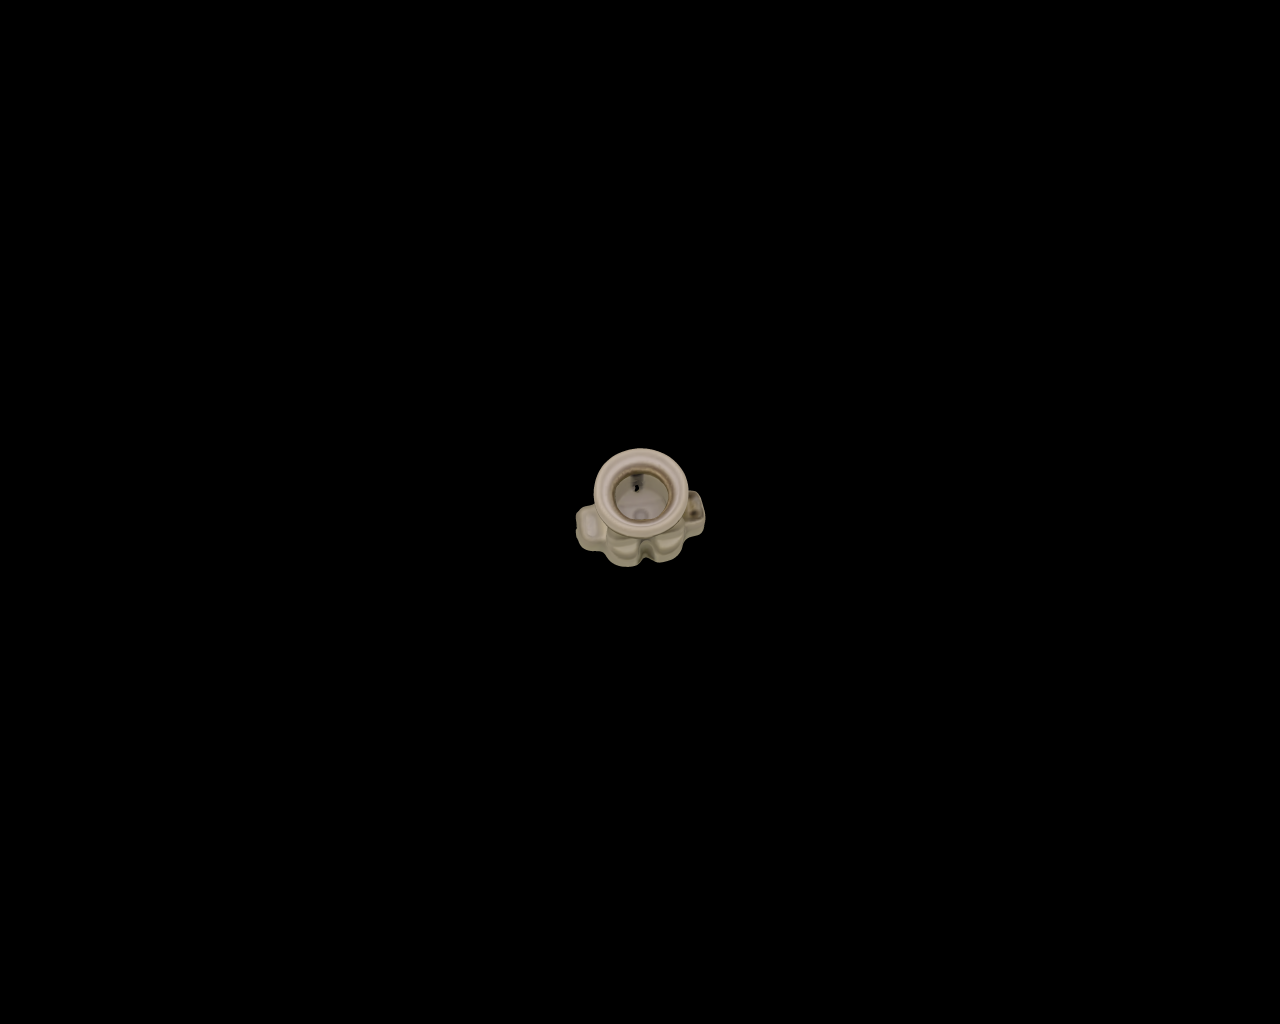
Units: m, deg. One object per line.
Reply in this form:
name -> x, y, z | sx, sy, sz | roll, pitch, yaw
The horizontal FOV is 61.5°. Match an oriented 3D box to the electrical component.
electrical component -> 0.001, -0.003, 0.650 | 0.078, 0.058, 0.057 | -8, -23, -3
